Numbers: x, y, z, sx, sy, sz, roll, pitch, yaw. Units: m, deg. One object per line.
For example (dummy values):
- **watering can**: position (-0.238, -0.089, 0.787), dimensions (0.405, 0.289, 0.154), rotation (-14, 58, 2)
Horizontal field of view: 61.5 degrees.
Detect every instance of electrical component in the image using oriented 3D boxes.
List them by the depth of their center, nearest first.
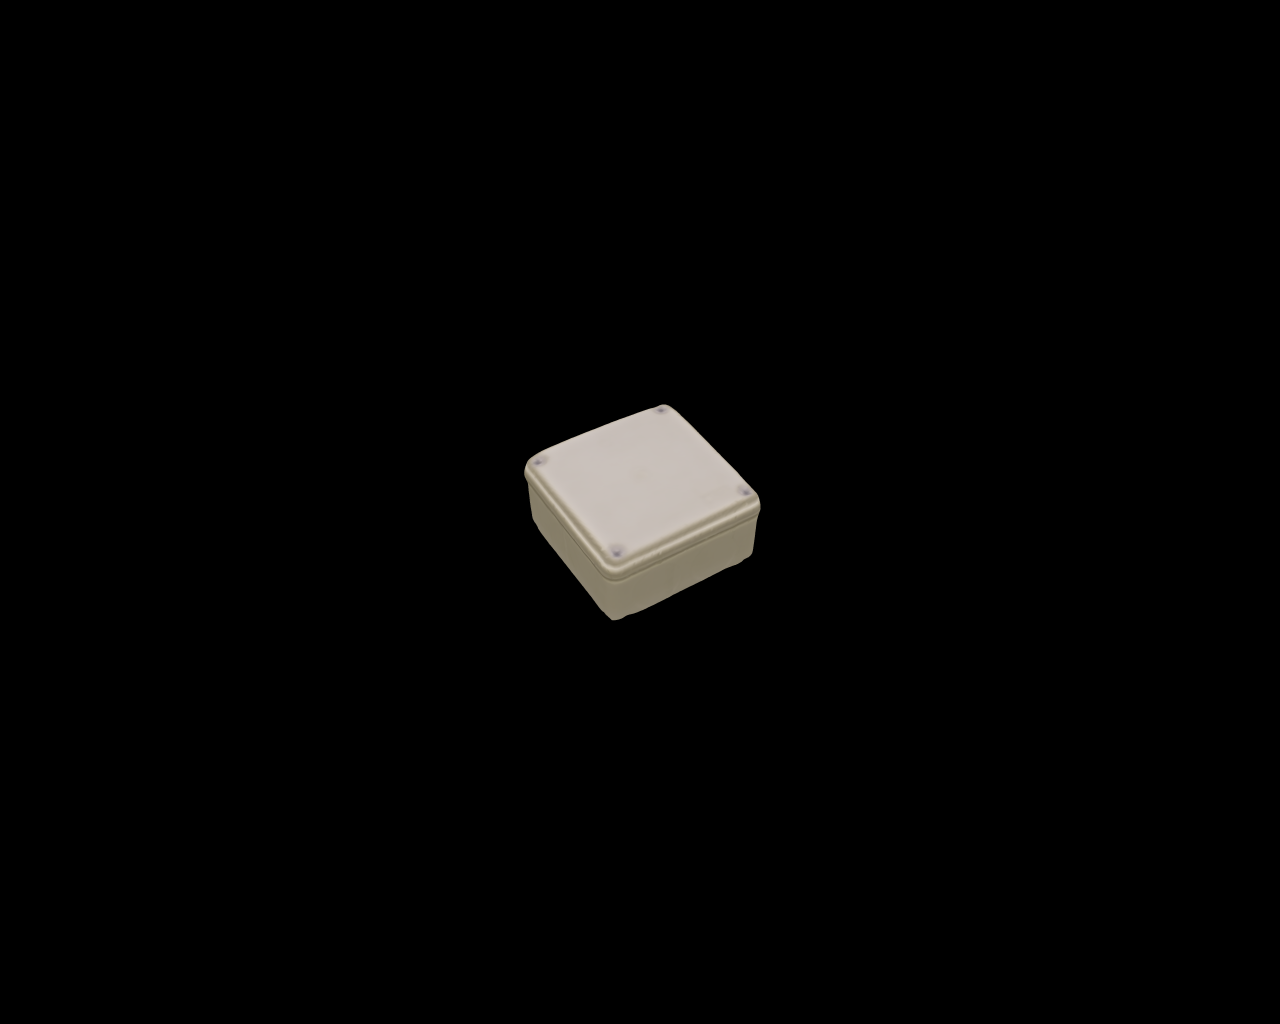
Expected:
- **electrical component**: position (0.001, -0.003, 0.650), dimensions (0.109, 0.056, 0.109), rotation (-24, 50, -22)
